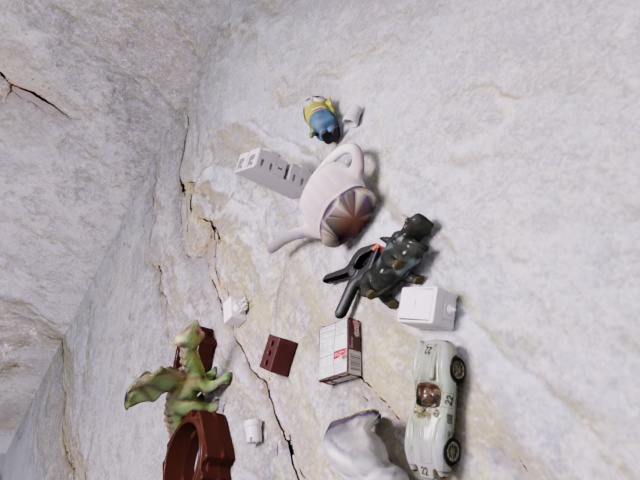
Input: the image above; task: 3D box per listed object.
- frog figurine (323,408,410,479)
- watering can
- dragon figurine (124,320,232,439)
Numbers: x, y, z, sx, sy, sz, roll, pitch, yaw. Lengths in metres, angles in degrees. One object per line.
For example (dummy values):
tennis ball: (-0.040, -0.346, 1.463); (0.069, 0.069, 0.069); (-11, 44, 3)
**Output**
frog figurine: (0.072, 0.359, 0.811); (0.134, 0.123, 0.163); (103, 159, -56)
watering can: (0.004, -0.059, 1.178); (0.344, 0.103, 0.229); (-55, 35, 15)
dragon figurine: (-0.381, 0.395, 1.312); (0.123, 0.240, 0.409); (32, 94, 52)
